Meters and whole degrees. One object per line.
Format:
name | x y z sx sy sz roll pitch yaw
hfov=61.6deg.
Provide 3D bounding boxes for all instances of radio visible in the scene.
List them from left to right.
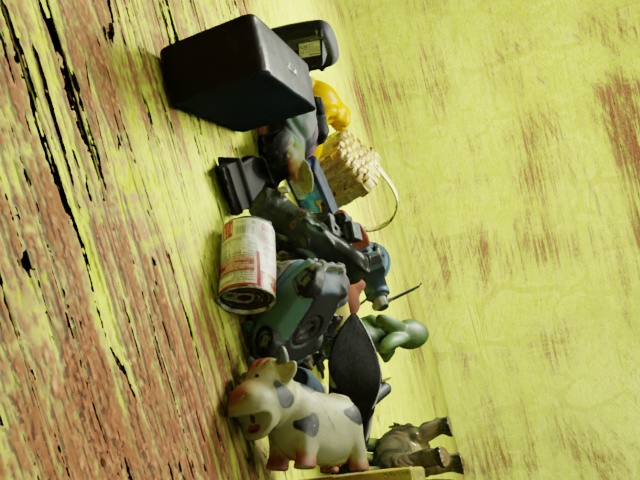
radio | -0.097 -0.205 0.704 0.229 0.131 0.073 -6 83 -75

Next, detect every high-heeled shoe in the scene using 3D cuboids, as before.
high-heeled shoe | 0.048 0.254 0.875 0.145 0.086 0.249 95 2 -65

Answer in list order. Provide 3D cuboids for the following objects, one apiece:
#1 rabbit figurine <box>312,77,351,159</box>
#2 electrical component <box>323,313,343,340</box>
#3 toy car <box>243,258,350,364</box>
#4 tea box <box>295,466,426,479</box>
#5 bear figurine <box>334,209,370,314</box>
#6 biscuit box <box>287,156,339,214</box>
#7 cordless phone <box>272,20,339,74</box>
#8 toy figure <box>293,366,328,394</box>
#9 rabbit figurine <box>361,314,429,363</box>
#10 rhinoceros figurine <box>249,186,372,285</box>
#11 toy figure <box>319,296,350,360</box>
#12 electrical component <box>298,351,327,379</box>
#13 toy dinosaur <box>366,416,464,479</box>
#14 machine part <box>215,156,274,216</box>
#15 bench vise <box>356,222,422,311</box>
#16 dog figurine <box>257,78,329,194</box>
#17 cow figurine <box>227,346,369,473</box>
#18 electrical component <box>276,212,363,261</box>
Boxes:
rabbit figurine | -0.015 -0.234 1.085 0.162 0.122 0.173 63 38 -62
electrical component | -0.032 0.100 0.796 0.075 0.119 0.047 0 120 -61
toy car | -0.041 0.082 0.697 0.103 0.161 0.109 36 15 33
tea box | 0.049 0.334 0.689 0.098 0.170 0.068 50 31 -61
bear figurine | 0.045 0.063 1.013 0.195 0.132 0.120 61 -7 -30
biscuit box | -0.003 -0.071 1.078 0.063 0.059 0.202 -85 157 -47
cordless phone | -0.025 -0.372 1.091 0.184 0.147 0.088 -23 108 -73
toy figure | -0.012 0.235 0.758 0.154 0.064 0.058 69 31 -43
rabbit figurine | 0.152 0.207 1.190 0.159 0.170 0.121 46 33 -64
rhinoceros figurine | -0.016 0.001 0.743 0.190 0.073 0.112 37 -15 -17
toy figure | 0.019 0.138 0.912 0.089 0.082 0.180 -35 113 -27
electrical component | -0.023 0.168 0.817 0.102 0.045 0.078 57 26 -53
toy dinosaur | 0.151 0.386 0.969 0.471 0.199 0.105 22 55 -72
machine part | -0.106 -0.085 0.753 0.139 0.039 0.084 -58 127 -68
bench vise | 0.113 0.083 1.179 0.224 0.129 0.240 56 -8 36
dog figurine | -0.048 -0.152 0.906 0.191 0.109 0.219 57 29 -59
cow figurine | -0.025 0.204 0.632 0.194 0.085 0.127 27 49 -40
electrical component | -0.002 -0.003 0.876 0.115 0.134 0.058 9 68 -72
